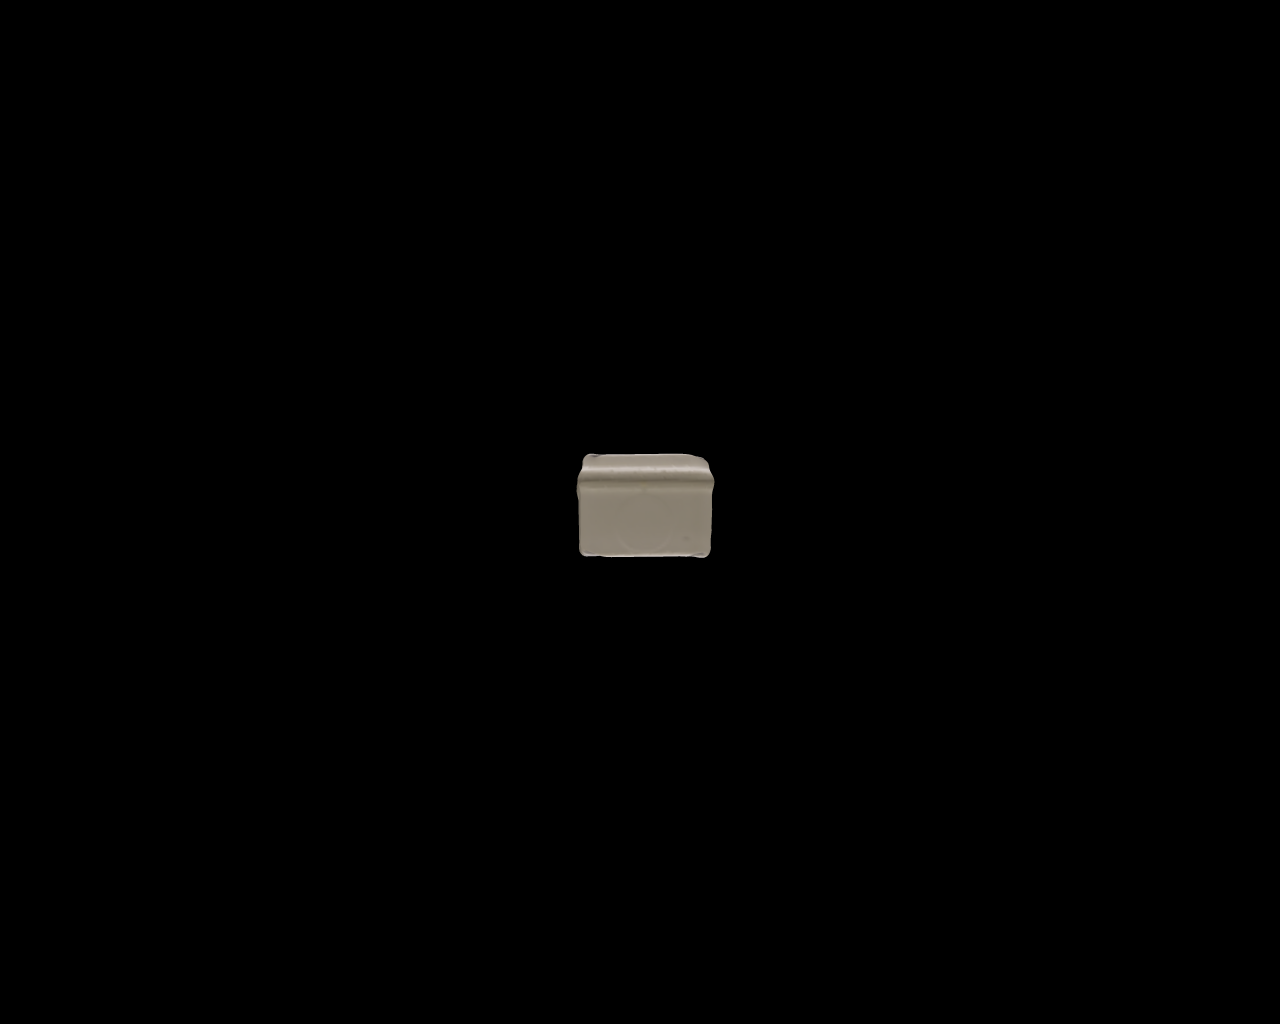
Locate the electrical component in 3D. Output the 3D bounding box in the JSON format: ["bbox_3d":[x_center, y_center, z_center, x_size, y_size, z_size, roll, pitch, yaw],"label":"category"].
[{"bbox_3d":[0.001,-0.003,0.650,0.078,0.057,0.113,0,-2,-4],"label":"electrical component"}]
